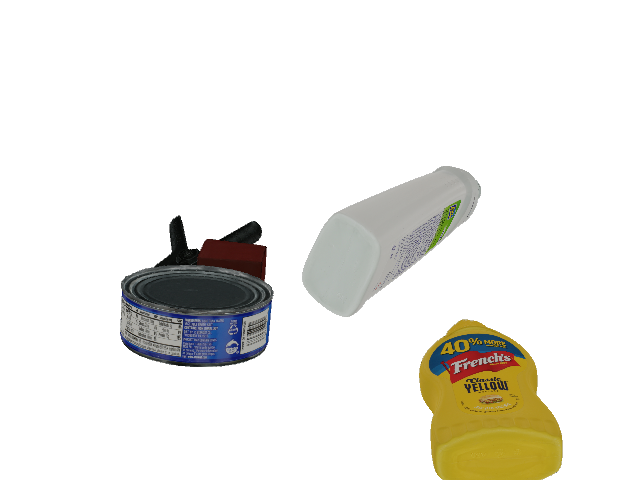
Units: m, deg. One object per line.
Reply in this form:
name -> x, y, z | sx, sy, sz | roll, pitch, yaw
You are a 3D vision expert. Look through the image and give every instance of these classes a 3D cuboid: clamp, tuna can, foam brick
clamp -> -0.140, 0.026, 1.246 | 0.120, 0.039, 0.171 | -6, 38, 18
tuna can -> -0.070, 0.042, 0.605 | 0.086, 0.034, 0.086 | 5, 14, -1
foam brick -> -0.073, 0.044, 0.868 | 0.053, 0.078, 0.051 | 5, 15, 1

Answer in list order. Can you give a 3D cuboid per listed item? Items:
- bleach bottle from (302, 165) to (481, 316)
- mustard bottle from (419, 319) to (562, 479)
bleach bottle -> 0.088, -0.013, 1.060 | 0.068, 0.103, 0.250 | 38, 35, 19
mustard bottle -> 0.130, 0.120, 0.867 | 0.096, 0.058, 0.191 | -6, 26, 2
